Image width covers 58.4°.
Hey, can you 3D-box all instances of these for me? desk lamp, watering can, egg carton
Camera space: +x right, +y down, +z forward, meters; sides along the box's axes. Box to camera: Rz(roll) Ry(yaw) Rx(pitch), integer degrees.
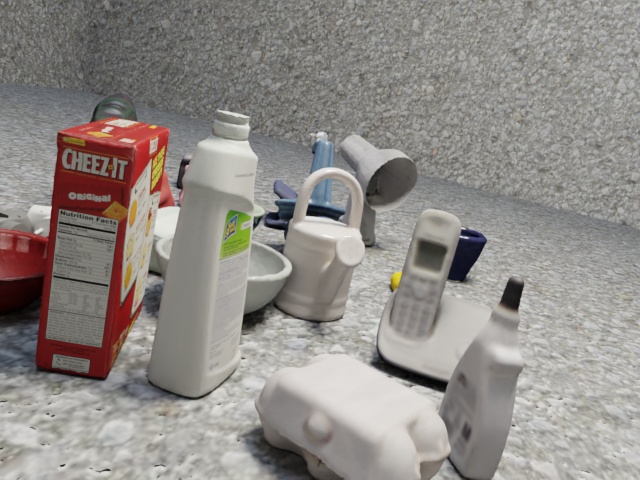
[{"bbox_3d":[0.084,-0.097,1.160,0.118,0.213,0.202,2,18,-35],"label":"desk lamp"},{"bbox_3d":[0.009,0.003,0.755,0.101,0.194,0.172,-1,20,-43],"label":"watering can"},{"bbox_3d":[0.024,0.149,0.461,0.149,0.069,0.107,22,17,34],"label":"egg carton"}]

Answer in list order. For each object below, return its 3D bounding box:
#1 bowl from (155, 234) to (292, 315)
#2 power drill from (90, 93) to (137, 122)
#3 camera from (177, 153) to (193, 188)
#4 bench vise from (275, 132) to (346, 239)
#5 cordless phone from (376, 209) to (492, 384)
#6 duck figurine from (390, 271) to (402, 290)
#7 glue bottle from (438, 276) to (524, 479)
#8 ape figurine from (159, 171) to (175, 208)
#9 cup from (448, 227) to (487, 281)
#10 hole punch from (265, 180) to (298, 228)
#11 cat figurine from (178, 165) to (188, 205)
[{"bbox_3d":[-0.122,0.049,0.708,0.167,0.075,0.167,12,14,-3],"label":"bowl"},{"bbox_3d":[-0.344,-0.129,0.931,0.076,0.208,0.229,8,15,-17],"label":"power drill"},{"bbox_3d":[-0.261,-0.154,1.311,0.143,0.101,0.137,13,14,4],"label":"camera"},{"bbox_3d":[0.005,-0.060,0.940,0.122,0.220,0.206,3,17,-32],"label":"bench vise"},{"bbox_3d":[0.151,0.067,0.650,0.147,0.185,0.094,15,15,9],"label":"cordless phone"},{"bbox_3d":[0.160,0.046,0.935,0.077,0.086,0.105,15,15,11],"label":"duck figurine"},{"bbox_3d":[0.146,0.113,0.494,0.037,0.173,0.078,9,15,-13],"label":"glue bottle"},{"bbox_3d":[-0.297,-0.084,1.033,0.076,0.092,0.077,8,15,-18],"label":"ape figurine"},{"bbox_3d":[0.248,0.023,1.080,0.092,0.095,0.117,1,18,-37],"label":"cup"},{"bbox_3d":[-0.057,-0.072,1.193,0.101,0.091,0.108,11,14,-6],"label":"hole punch"},{"bbox_3d":[-0.223,-0.122,1.189,0.128,0.118,0.067,7,15,-21],"label":"cat figurine"}]
